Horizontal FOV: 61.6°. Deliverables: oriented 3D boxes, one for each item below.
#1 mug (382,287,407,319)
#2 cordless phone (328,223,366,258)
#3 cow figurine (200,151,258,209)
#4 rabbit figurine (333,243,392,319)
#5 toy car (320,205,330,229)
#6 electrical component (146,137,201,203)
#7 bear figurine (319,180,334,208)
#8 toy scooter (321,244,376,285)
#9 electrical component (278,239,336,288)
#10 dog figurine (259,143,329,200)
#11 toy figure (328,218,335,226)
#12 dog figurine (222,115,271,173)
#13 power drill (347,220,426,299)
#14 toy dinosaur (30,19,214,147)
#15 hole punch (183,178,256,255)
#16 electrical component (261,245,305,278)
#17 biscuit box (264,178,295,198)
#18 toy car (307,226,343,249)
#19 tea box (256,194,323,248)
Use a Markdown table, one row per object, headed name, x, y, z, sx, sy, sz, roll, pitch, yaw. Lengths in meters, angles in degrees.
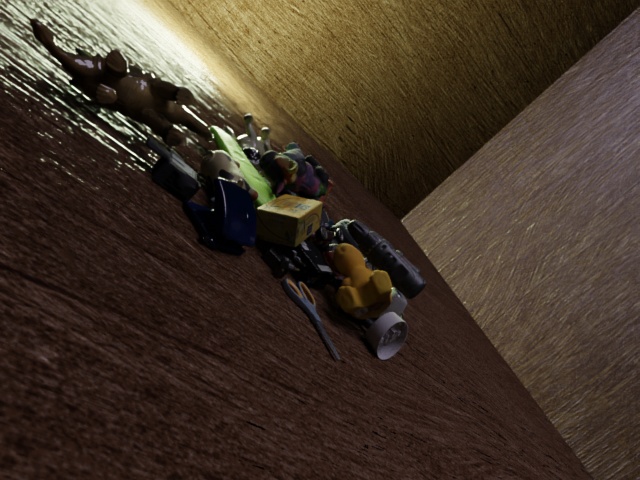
| name | x | y | z | sx | sy | sz | roll | pitch | yaw |
| --- | --- | --- | --- | --- | --- | --- | --- | --- | --- |
| mug | 0.175 | 0.180 | 1.369 | 0.109 | 0.107 | 0.081 | 40 | 16 | -22 |
| cordless phone | 0.080 | 0.044 | 1.552 | 0.147 | 0.089 | 0.184 | 52 | 3 | 23 |
| cow figurine | -0.190 | -0.112 | 1.114 | 0.195 | 0.085 | 0.127 | 58 | 10 | 31 |
| rabbit figurine | 0.093 | 0.084 | 1.210 | 0.173 | 0.122 | 0.162 | 60 | 12 | 27 |
| toy car | -0.034 | -0.059 | 1.454 | 0.201 | 0.056 | 0.073 | -2 | 74 | -61 |
| electrical component | -0.273 | -0.128 | 0.966 | 0.119 | 0.048 | 0.075 | 38 | 15 | -34 |
| bear figurine | -0.030 | -0.156 | 1.621 | 0.120 | 0.132 | 0.196 | 24 | -9 | 5 |
| toy scooter | 0.074 | 0.093 | 1.373 | 0.183 | 0.075 | 0.135 | 22 | 54 | -32 |
| electrical component | -0.036 | 0.044 | 1.202 | 0.134 | 0.058 | 0.115 | 52 | 11 | 21 |
| dog figurine | -0.062 | -0.152 | 1.318 | 0.191 | 0.108 | 0.219 | 40 | 15 | -12 |
| toy figure | -0.013 | -0.051 | 1.575 | 0.154 | 0.058 | 0.064 | 27 | 17 | -43 |
| dog figurine | -0.185 | -0.222 | 1.484 | 0.172 | 0.121 | 0.191 | 30 | 36 | -47 |
| power drill | 0.171 | 0.048 | 1.318 | 0.232 | 0.086 | 0.207 | 46 | 0 | 21 |
| toy dinosaur | -0.321 | -0.259 | 0.985 | 0.199 | 0.105 | 0.471 | 32 | 1 | 33 |
| hole punch | -0.166 | -0.040 | 0.970 | 0.116 | 0.092 | 0.142 | 56 | 12 | 22 |
| electrical component | -0.075 | 0.042 | 1.106 | 0.078 | 0.045 | 0.102 | 50 | 12 | 5 |
| biscuit box | -0.117 | -0.116 | 1.419 | 0.063 | 0.059 | 0.202 | 48 | 13 | 9 |
| toy car | -0.003 | -0.004 | 1.387 | 0.202 | 0.089 | 0.053 | 8 | 71 | -71 |
| tea box | -0.065 | -0.045 | 1.159 | 0.098 | 0.068 | 0.169 | 12 | 17 | 13 |
